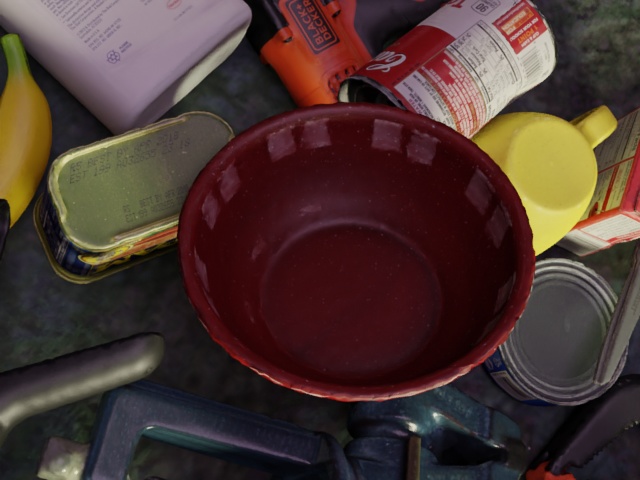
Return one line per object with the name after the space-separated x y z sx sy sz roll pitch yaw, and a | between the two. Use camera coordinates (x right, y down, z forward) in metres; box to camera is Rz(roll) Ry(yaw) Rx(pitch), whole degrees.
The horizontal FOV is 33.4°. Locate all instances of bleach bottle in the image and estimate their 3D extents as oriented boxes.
-0.159 -0.175 0.575 0.251 0.068 0.102 46 70 -1 | bleach bottle

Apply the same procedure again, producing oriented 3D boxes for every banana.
-0.199 -0.013 0.541 0.069 0.037 0.197 43 74 -11 | banana

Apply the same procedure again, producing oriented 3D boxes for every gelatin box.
0.176 -0.034 0.631 0.030 0.089 0.073 25 73 -11 | gelatin box

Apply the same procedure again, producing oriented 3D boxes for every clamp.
0.222 0.112 0.643 0.209 0.036 0.164 -3 80 -16 | clamp
-0.170 0.061 0.486 0.171 0.039 0.120 -37 64 -17 | clamp

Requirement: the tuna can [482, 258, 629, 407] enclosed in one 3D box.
0.136 0.055 0.630 0.086 0.034 0.086 3 78 -16 | tuna can

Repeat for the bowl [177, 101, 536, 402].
0.016 0.013 0.500 0.162 0.055 0.162 0 56 -1 | bowl

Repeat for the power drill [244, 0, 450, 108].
0.029 -0.172 0.633 0.187 0.057 0.184 -31 93 -17 | power drill

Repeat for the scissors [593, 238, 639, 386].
0.215 0.015 0.650 0.096 0.016 0.201 26 60 -18 | scissors

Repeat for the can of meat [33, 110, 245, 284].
-0.093 -0.023 0.551 0.102 0.084 0.057 -21 86 -20 | can of meat

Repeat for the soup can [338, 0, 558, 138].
0.070 -0.086 0.573 0.102 0.069 0.068 -39 92 -18 | soup can
